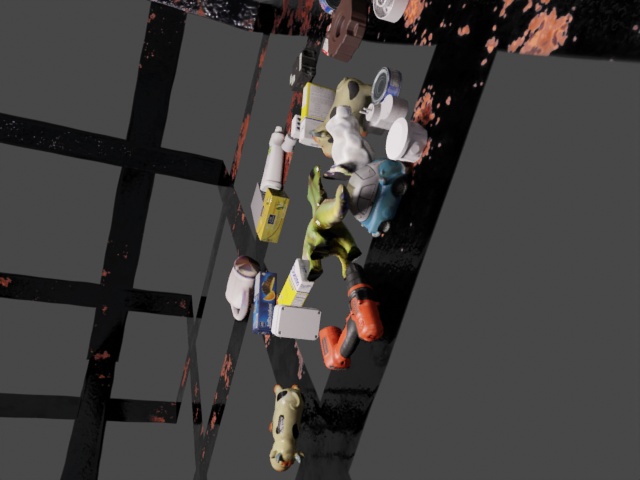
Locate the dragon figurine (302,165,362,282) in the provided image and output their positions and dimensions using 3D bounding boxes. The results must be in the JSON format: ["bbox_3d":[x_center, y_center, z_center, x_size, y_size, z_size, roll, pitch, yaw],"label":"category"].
[{"bbox_3d":[0.003,-0.056,1.122,0.122,0.248,0.400,-9,-36,-15],"label":"dragon figurine"}]

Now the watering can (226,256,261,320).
[{"bbox_3d":[-0.310,0.160,1.999,0.104,0.221,0.353,11,20,-21],"label":"watering can"}]

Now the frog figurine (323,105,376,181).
[{"bbox_3d":[0.069,-0.216,1.153,0.123,0.160,0.136,9,-7,5],"label":"frog figurine"}]
